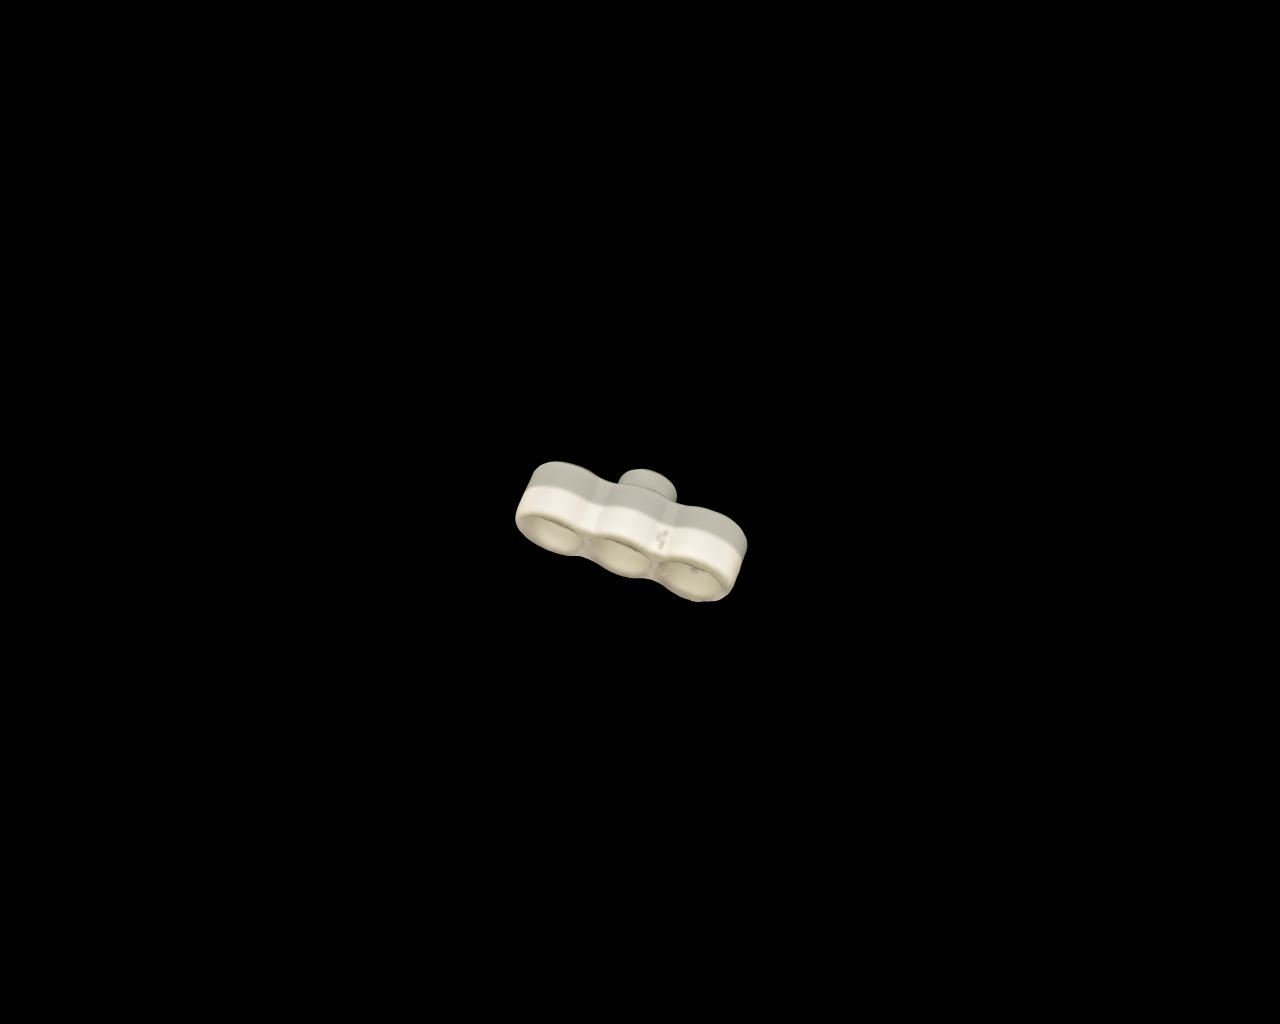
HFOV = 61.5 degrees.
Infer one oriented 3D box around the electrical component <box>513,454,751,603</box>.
[{"bbox_3d":[0.001,-0.003,0.650,0.138,0.074,0.052,18,-28,10],"label":"electrical component"}]
